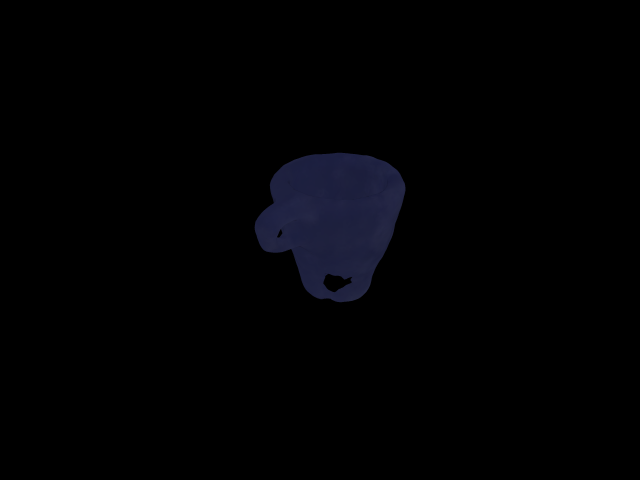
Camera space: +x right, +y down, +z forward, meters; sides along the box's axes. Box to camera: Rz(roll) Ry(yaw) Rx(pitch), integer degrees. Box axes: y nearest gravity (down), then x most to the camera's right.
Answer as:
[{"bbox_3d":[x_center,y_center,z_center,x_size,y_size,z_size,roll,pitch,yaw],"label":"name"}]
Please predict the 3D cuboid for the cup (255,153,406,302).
[{"bbox_3d":[0.004,0.001,0.400,0.091,0.095,0.118,24,38,35],"label":"cup"}]
